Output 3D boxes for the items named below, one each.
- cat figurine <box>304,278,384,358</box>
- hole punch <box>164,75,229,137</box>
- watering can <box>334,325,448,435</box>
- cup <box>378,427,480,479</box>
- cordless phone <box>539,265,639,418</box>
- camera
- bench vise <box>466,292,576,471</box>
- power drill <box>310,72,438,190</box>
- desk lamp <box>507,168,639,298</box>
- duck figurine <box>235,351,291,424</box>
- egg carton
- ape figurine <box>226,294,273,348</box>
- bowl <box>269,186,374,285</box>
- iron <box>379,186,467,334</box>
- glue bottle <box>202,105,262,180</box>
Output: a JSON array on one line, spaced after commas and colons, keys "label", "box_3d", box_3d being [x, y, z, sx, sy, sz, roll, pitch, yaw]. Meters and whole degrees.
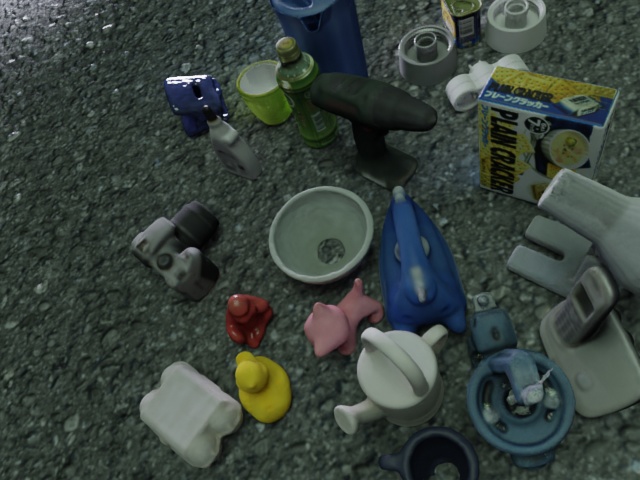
[{"label": "cat figurine", "box_3d": [0.026, 0.110, 0.811, 0.067, 0.118, 0.128, 32, 75, 28]}, {"label": "hole punch", "box_3d": [-0.239, -0.275, 1.113, 0.101, 0.091, 0.108, -25, 58, 2]}, {"label": "watering can", "box_3d": [0.094, 0.171, 0.713, 0.100, 0.194, 0.173, 18, 69, 24]}, {"label": "cup", "box_3d": [0.135, 0.282, 0.700, 0.117, 0.095, 0.091, -2, 62, 15]}, {"label": "cordless phone", "box_3d": [0.330, 0.120, 0.678, 0.094, 0.185, 0.147, -21, 59, 5]}, {"label": "camera", "box_3d": [-0.227, 0.005, 0.951, 0.142, 0.101, 0.137, 33, 75, 28]}, {"label": "bench vise", "box_3d": [0.212, 0.154, 0.673, 0.121, 0.220, 0.207, -32, 58, -2]}, {"label": "power drill", "box_3d": [0.092, -0.171, 0.892, 0.228, 0.209, 0.076, 31, 74, 28]}, {"label": "desk lamp", "box_3d": [0.349, 0.003, 0.720, 0.202, 0.214, 0.118, 27, 73, 27]}, {"label": "duck figurine", "box_3d": [-0.088, 0.204, 0.812, 0.077, 0.086, 0.104, -30, 58, -1]}, {"label": "egg carton", "box_3d": [-0.186, 0.250, 0.825, 0.150, 0.069, 0.107, 27, 73, 27]}, {"label": "ape figurine", "box_3d": [-0.114, 0.112, 0.865, 0.078, 0.092, 0.076, -30, 58, -1]}, {"label": "bowl", "box_3d": [0.008, 0.003, 0.900, 0.167, 0.075, 0.167, -7, 61, 13]}, {"label": "iron", "box_3d": [0.130, 0.009, 0.822, 0.118, 0.142, 0.258, -14, 59, 9]}, {"label": "glue bottle", "box_3d": [-0.160, -0.171, 0.985, 0.078, 0.173, 0.037, 23, 71, 26]}]
